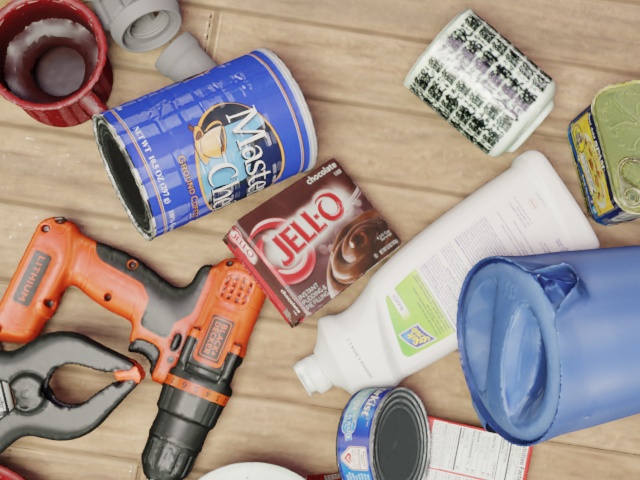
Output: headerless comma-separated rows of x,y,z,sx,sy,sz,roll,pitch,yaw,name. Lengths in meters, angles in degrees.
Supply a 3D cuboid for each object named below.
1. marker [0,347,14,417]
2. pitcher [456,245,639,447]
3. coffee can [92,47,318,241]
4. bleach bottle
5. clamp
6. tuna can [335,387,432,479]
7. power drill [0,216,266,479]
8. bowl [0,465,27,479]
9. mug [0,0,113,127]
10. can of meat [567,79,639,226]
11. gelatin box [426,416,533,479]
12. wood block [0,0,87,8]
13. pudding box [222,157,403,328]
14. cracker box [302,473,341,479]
-0.257,0.093,0.835,0.020,0.020,0.121,-14,83,-4,marker
0.229,0.070,0.787,0.242,0.149,0.145,-7,95,-22,pitcher
-0.087,-0.074,0.808,0.140,0.103,0.103,-25,84,-18,coffee can
0.087,0.037,0.834,0.250,0.068,0.102,-32,86,-4,bleach bottle
-0.217,0.101,0.772,0.171,0.039,0.120,-19,96,-4,clamp
0.048,0.152,0.788,0.034,0.086,0.086,-5,80,35,tuna can
-0.152,0.077,0.824,0.187,0.057,0.184,23,79,-2,power drill
-0.266,0.243,0.771,0.162,0.055,0.162,2,57,-4,bowl
-0.200,-0.128,0.836,0.117,0.081,0.093,44,83,4,mug
0.238,-0.065,0.842,0.057,0.084,0.102,-12,83,-4,can of meat
0.116,0.182,0.831,0.089,0.030,0.073,12,81,2,gelatin box
-0.233,-0.232,0.846,0.206,0.090,0.091,-23,85,-5,wood block
-0.005,0.001,0.826,0.113,0.039,0.090,-36,85,-35,pudding box
-0.075,0.267,0.791,0.213,0.072,0.164,-6,82,-2,cracker box
